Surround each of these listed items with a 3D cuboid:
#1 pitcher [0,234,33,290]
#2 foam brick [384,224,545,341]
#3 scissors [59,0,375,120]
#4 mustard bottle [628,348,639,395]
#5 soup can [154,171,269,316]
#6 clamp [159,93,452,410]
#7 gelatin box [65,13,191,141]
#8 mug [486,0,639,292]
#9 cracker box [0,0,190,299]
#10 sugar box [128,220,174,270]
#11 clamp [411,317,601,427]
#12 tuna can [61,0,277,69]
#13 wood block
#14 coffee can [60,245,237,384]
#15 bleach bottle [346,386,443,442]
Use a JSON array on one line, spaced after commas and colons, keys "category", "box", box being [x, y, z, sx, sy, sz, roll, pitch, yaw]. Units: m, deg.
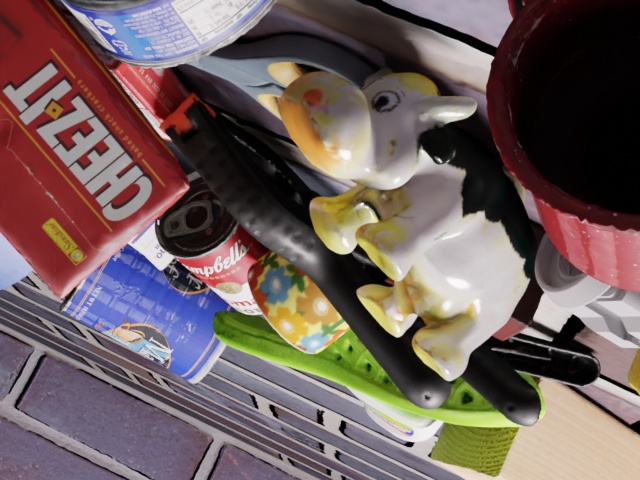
[{"category": "pitcher", "box": [-0.289, -0.077, 0.776, 0.145, 0.149, 0.242, 34, 169, 41]}, {"category": "foam brick", "box": [0.082, 0.012, 0.575, 0.078, 0.053, 0.051, 26, 164, 0]}, {"category": "scissors", "box": [-0.051, -0.096, 0.514, 0.201, 0.016, 0.096, 28, 163, -5]}, {"category": "mustard bottle", "box": [0.261, 0.112, 0.598, 0.191, 0.058, 0.096, 37, 160, -33]}, {"category": "soup can", "box": [-0.060, 0.004, 0.745, 0.069, 0.068, 0.102, 16, 162, 32]}, {"category": "clamp", "box": [-0.004, 0.001, 0.605, 0.209, 0.036, 0.164, 41, -166, -26]}, {"category": "gelatin box", "box": [-0.121, -0.094, 0.604, 0.089, 0.030, 0.073, 17, 160, 31]}, {"category": "mug", "box": [0.099, -0.040, 0.347, 0.117, 0.093, 0.081, 53, -178, 27]}, {"category": "cracker box", "box": [-0.142, -0.078, 0.451, 0.164, 0.072, 0.214, 51, 174, -18]}, {"category": "sugar box", "box": [-0.162, -0.054, 0.725, 0.093, 0.048, 0.176, 41, 178, 37]}, {"category": "clamp", "box": [0.090, 0.069, 0.693, 0.172, 0.039, 0.120, 19, -168, 21]}, {"category": "tuna can", "box": [-0.052, -0.104, 0.366, 0.086, 0.086, 0.033, 17, 161, 31]}, {"category": "wood block", "box": [0.204, 0.186, 0.859, 0.205, 0.090, 0.090, 34, 164, -24]}, {"category": "coffee can", "box": [-0.151, 0.054, 0.978, 0.140, 0.102, 0.103, 31, 163, -13]}, {"category": "bleach bottle", "box": [0.080, 0.146, 0.978, 0.103, 0.068, 0.251, 30, 167, 18]}]
